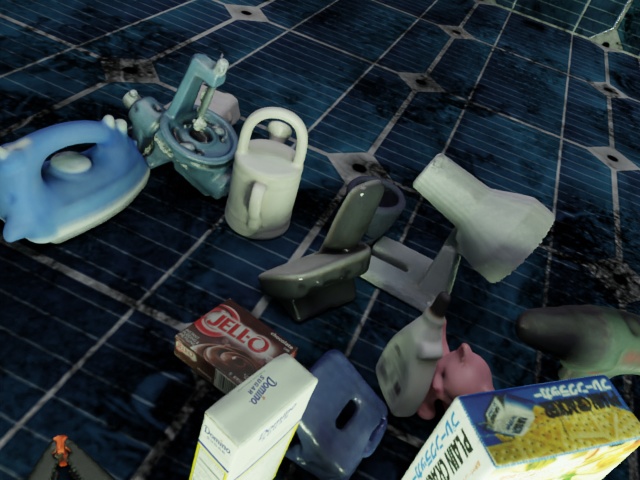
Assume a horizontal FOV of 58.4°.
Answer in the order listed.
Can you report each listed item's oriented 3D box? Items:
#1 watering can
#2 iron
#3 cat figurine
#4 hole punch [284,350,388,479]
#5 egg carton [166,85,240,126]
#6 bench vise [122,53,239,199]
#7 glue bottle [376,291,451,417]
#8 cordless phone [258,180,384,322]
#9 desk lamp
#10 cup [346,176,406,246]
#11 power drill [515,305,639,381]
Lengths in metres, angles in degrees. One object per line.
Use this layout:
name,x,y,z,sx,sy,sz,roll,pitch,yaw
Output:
watering can,-0.076,-0.109,0.826,0.101,0.194,0.172,0,42,-20
iron,-0.327,-0.103,0.767,0.118,0.141,0.259,32,41,18
cat figurine,0.154,0.150,0.669,0.067,0.118,0.127,4,41,-16
hole punch,0.018,0.185,0.598,0.101,0.091,0.109,30,41,15
egg carton,-0.206,-0.214,1.000,0.107,0.069,0.150,19,39,2
bench vise,-0.209,-0.183,0.843,0.207,0.220,0.121,18,39,0
glue bottle,0.110,0.121,0.642,0.037,0.173,0.078,1,42,-19
cordless phone,0.007,0.003,0.734,0.148,0.185,0.094,-23,53,-39
desk lamp,0.179,-0.001,0.780,0.203,0.213,0.118,28,40,12
cup,0.067,-0.031,0.869,0.091,0.095,0.118,35,42,20
power drill,0.280,0.153,0.641,0.230,0.208,0.075,1,42,-20
